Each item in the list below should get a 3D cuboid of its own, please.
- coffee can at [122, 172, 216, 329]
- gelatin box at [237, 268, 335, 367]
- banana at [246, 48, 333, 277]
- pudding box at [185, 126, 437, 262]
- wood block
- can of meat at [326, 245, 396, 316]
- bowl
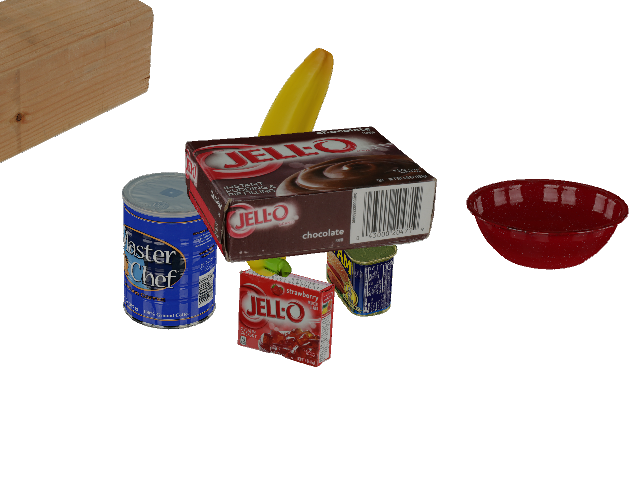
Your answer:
[{"bbox_3d":[-0.162,0.010,1.155,0.103,0.140,0.103,4,27,-2],"label":"coffee can"},{"bbox_3d":[-0.033,0.068,0.971,0.089,0.073,0.030,13,20,27],"label":"gelatin box"},{"bbox_3d":[-0.026,-0.049,0.776,0.070,0.197,0.037,-19,-39,40],"label":"banana"},{"bbox_3d":[-0.008,-0.027,0.563,0.113,0.039,0.090,-5,26,-19],"label":"pudding box"},{"bbox_3d":[-0.247,-0.147,0.913,0.090,0.091,0.205,31,42,22],"label":"wood block"},{"bbox_3d":[0.044,0.026,1.224,0.057,0.084,0.102,-13,38,-18],"label":"can of meat"},{"bbox_3d":[0.230,-0.013,1.093,0.162,0.055,0.162,-1,22,0],"label":"bowl"}]
